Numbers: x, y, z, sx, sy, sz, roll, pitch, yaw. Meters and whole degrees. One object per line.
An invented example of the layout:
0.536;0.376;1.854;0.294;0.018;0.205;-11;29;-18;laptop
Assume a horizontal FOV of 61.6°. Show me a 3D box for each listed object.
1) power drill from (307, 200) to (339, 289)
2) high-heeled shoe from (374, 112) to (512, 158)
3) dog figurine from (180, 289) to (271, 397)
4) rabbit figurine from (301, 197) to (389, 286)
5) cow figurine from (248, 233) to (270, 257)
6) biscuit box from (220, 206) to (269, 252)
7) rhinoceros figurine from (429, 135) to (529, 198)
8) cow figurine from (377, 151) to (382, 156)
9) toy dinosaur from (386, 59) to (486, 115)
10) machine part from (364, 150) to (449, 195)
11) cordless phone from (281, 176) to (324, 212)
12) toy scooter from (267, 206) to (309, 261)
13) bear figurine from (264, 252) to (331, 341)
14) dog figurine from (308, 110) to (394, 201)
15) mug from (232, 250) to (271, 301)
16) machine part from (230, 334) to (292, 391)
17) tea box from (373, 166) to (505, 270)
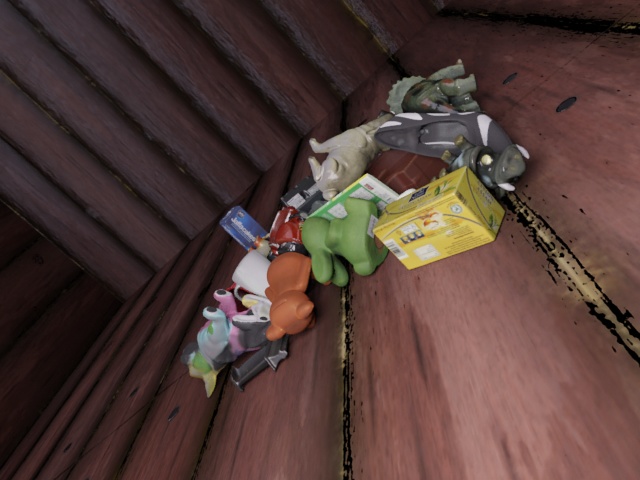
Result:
-0.002;-0.004;1.203;0.232;0.086;0.207;-50;14;7;power drill
0.208;-0.169;0.926;0.145;0.086;0.249;-17;30;-21;high-heeled shoe
-0.182;0.217;1.090;0.108;0.192;0.219;-86;9;-63;dog figurine
0.039;0.006;0.998;0.170;0.121;0.159;3;82;38;rabbit figurine
-0.110;0.047;1.298;0.085;0.127;0.195;-51;20;37;cow figurine
-0.166;0.001;1.389;0.063;0.202;0.059;-52;19;-21;biscuit box
0.242;-0.103;0.822;0.073;0.112;0.190;-64;6;-6;rhinoceros figurine
0.192;-0.268;1.370;0.068;0.098;0.167;-36;17;51;cow figurine
0.242;-0.299;1.174;0.192;0.131;0.405;-19;15;15;toy dinosaur
0.177;-0.138;1.100;0.201;0.087;0.201;-50;15;-20;machine part
-0.045;-0.067;1.419;0.146;0.089;0.184;-43;-14;-26;cordless phone
-0.062;-0.018;1.150;0.184;0.075;0.135;-20;52;66;toy scooter
-0.038;0.112;1.004;0.120;0.131;0.196;-43;34;16;bear figurine
0.086;-0.170;1.105;0.191;0.121;0.172;-20;58;21;dog figurine
-0.128;0.092;1.146;0.109;0.107;0.080;-57;-10;-2;mug
-0.109;0.224;0.989;0.139;0.039;0.084;-38;22;18;machine part
0.174;-0.028;0.804;0.170;0.098;0.068;-25;26;48;tea box
